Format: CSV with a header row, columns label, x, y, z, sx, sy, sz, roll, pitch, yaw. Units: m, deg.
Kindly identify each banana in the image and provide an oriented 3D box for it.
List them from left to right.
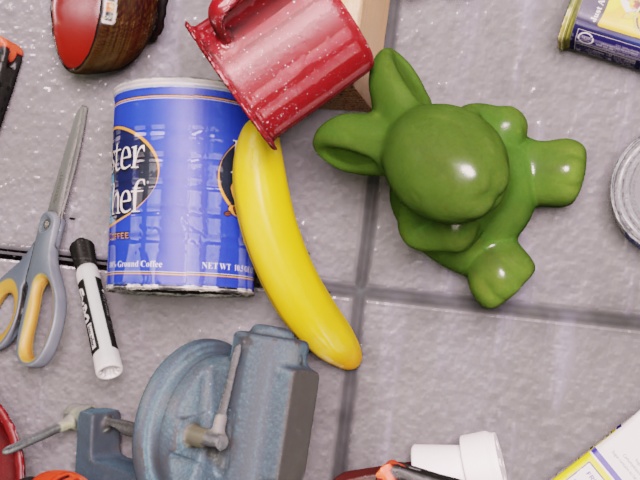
label,x,y,z,sx,sy,sz,roll,pitch,yaw
banana,-0.018,0.003,0.704,0.037,0.069,0.198,-6,103,48

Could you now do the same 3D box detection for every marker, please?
label,x,y,z,sx,sy,sz,roll,pitch,yaw
marker,-0.162,0.046,0.766,0.020,0.020,0.121,-29,53,10

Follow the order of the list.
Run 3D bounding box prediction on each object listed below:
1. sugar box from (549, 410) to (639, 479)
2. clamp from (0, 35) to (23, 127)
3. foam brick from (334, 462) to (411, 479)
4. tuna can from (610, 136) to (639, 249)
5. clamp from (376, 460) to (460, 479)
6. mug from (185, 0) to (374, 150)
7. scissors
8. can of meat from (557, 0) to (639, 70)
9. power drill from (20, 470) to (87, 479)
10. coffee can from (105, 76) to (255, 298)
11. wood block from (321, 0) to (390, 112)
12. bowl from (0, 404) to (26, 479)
label,x,y,z,sx,sy,sz,roll,pitch,yaw
sugar box,0.182,0.181,0.671,0.176,0.048,0.093,-39,75,5
clamp,-0.309,-0.074,0.831,0.210,0.036,0.164,-35,77,8
foam brick,0.043,0.189,0.703,0.053,0.051,0.078,-14,80,12
tuna can,0.231,-0.030,0.686,0.086,0.033,0.086,-2,83,15
clamp,0.086,0.213,0.647,0.171,0.039,0.120,42,86,16
mug,-0.025,-0.119,0.629,0.081,0.117,0.093,-35,59,2
scissors,-0.217,0.000,0.807,0.096,0.016,0.202,-15,65,33
can of meat,0.212,-0.162,0.694,0.084,0.057,0.102,20,90,14
power drill,-0.240,0.209,0.706,0.188,0.057,0.184,22,105,18
coffee can,-0.094,-0.032,0.736,0.103,0.102,0.140,0,84,15
wood block,0.001,-0.201,0.736,0.090,0.090,0.206,7,86,15
bowl,-0.277,0.174,0.786,0.162,0.055,0.162,-2,84,14
